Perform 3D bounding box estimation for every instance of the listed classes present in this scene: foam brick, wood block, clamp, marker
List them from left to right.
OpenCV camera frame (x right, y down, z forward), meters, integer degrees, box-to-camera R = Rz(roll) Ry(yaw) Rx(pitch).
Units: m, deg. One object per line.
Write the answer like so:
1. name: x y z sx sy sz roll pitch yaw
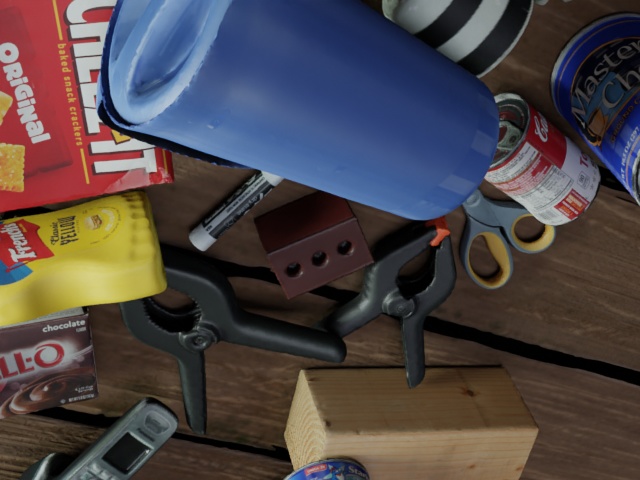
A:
1. clamp: -0.103 0.080 0.885 0.165 0.036 0.209 -37 122 22
2. marker: -0.053 -0.036 0.830 0.121 0.020 0.020 -41 127 14
3. foam brick: -0.006 0.001 0.852 0.078 0.051 0.053 -24 129 1
4. clamp: 0.056 0.051 0.918 0.120 0.039 0.172 8 118 -18
5. wood block: 0.082 0.179 0.986 0.205 0.091 0.090 2 125 -18

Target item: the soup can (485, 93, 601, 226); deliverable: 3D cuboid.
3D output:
1. soup can: 0.168 -0.062 0.849 0.102 0.068 0.069 32 111 -34

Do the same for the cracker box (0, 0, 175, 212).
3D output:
1. cracker box: -0.211 -0.100 0.699 0.213 0.072 0.164 -10 128 -11

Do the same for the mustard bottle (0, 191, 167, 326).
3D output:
1. mustard bottle: -0.212 0.019 0.772 0.191 0.096 0.058 -12 129 -8

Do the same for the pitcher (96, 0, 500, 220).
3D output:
1. pitcher: -0.010 -0.091 0.670 0.242 0.149 0.145 20 99 -38

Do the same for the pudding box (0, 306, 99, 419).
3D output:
1. pudding box: -0.238 0.094 0.852 0.113 0.039 0.090 -12 128 -18

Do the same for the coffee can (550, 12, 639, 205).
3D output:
1. coffee can: 0.249 -0.095 0.802 0.102 0.140 0.103 -9 128 -11

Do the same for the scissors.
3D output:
1. scissors: 0.144 -0.039 0.892 0.096 0.016 0.201 -22 129 -3

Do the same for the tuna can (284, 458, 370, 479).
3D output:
1. tuna can: 0.006 0.229 0.919 0.086 0.034 0.086 -8 129 -10
